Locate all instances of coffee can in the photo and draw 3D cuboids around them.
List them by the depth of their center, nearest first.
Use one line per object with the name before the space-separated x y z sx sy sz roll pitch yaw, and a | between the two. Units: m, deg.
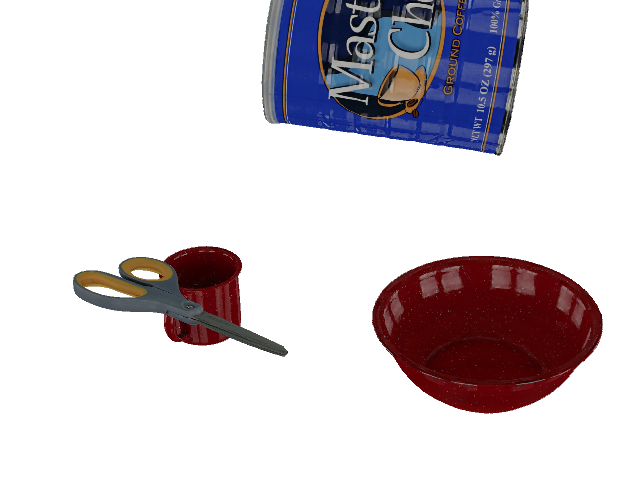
coffee can | 0.044 -0.110 0.628 0.140 0.103 0.103 9 1 5

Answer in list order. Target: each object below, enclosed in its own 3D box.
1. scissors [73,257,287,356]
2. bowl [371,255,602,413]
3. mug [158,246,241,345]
scissors | -0.106 0.050 0.884 0.202 0.016 0.096 13 25 15
bowl | 0.118 0.074 0.769 0.162 0.055 0.162 -2 31 1
mug | -0.137 0.070 1.198 0.093 0.081 0.117 12 34 22
